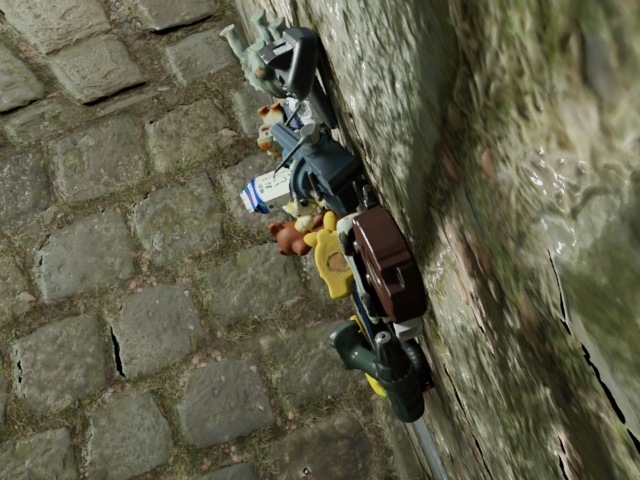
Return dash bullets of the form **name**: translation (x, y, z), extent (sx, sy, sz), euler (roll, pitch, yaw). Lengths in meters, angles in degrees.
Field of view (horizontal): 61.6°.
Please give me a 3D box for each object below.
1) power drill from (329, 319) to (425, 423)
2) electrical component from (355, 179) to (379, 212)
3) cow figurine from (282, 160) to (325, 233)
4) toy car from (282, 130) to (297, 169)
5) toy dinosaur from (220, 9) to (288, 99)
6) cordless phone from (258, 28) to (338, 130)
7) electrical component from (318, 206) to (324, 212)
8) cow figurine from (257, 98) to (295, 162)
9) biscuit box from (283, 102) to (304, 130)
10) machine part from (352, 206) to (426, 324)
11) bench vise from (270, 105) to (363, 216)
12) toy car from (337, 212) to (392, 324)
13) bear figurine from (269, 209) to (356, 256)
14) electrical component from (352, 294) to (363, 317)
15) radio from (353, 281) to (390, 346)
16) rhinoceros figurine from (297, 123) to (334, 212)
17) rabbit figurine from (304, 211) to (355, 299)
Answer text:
- **power drill**: translation (0.106, 0.221, 1.001), extent (0.207, 0.086, 0.231), euler (18, 141, 53)
- **electrical component**: translation (0.076, -0.065, 0.861), extent (0.093, 0.021, 0.063), euler (70, 178, -55)
- **cow figurine**: translation (-0.033, -0.102, 1.131), extent (0.098, 0.068, 0.167), euler (32, -121, -25)
- **toy car**: translation (-0.026, -0.210, 1.254), extent (0.161, 0.109, 0.102), euler (-2, -87, -80)
- **toy dinosaur**: translation (-0.094, -0.364, 1.134), extent (0.192, 0.131, 0.405), euler (54, -176, -41)
- **cordless phone**: translation (-0.014, -0.246, 0.878), extent (0.184, 0.089, 0.147), euler (57, -176, -31)
- **electrical component**: translation (0.030, -0.085, 1.483), extent (0.115, 0.058, 0.134), euler (90, 159, -80)
- **cow figurine**: translation (-0.094, -0.281, 1.334), extent (0.127, 0.086, 0.195), euler (61, -139, -24)
- **biscuit box**: translation (-0.042, -0.287, 1.197), extent (0.203, 0.059, 0.062), euler (-119, 6, -74)
- **machine part**: translation (0.101, 0.038, 0.808), extent (0.179, 0.056, 0.179), euler (160, 88, -87)
- **bench vise**: translation (-0.020, -0.144, 0.936), extent (0.241, 0.129, 0.223), euler (45, -176, 35)
- **toy car**: translation (0.090, 0.049, 0.941), extent (0.056, 0.073, 0.201), euler (-160, 48, -83)
- **bear figurine**: translation (-0.004, -0.006, 1.187), extent (0.132, 0.196, 0.120), euler (-115, 6, -47)
- **electrical component**: translation (0.105, 0.109, 1.238), extent (0.048, 0.075, 0.119), euler (-122, 7, -78)
- **radio**: translation (0.135, 0.174, 1.151), extent (0.131, 0.073, 0.229), euler (-121, 11, -84)
- **rhinoceros figurine**: translation (0.011, -0.143, 1.076), extent (0.112, 0.073, 0.190), euler (75, 174, -67)
- **rabbit figurine**: translation (0.043, 0.031, 1.067), extent (0.162, 0.122, 0.173), euler (44, -168, 11)
